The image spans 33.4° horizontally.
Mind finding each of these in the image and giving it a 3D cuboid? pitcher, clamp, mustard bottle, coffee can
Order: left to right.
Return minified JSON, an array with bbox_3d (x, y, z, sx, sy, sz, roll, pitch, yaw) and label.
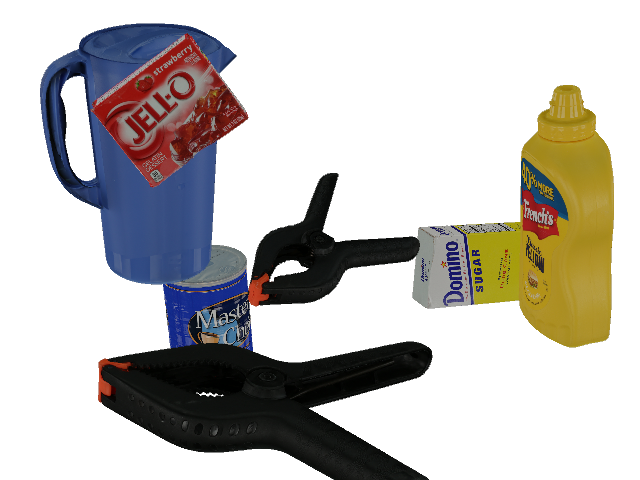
[{"bbox_3d":[-0.172,-0.082,1.045,0.149,0.243,0.144,11,27,16],"label":"pitcher"},{"bbox_3d":[-0.135,0.089,1.290,0.103,0.140,0.103,-2,25,1],"label":"coffee can"},{"bbox_3d":[-0.027,0.093,0.643,0.210,0.036,0.164,10,23,8],"label":"clamp"},{"bbox_3d":[-0.006,0.001,0.974,0.171,0.039,0.120,-23,52,-32],"label":"clamp"},{"bbox_3d":[0.183,-0.023,0.798,0.058,0.192,0.096,-10,27,-10],"label":"mustard bottle"}]

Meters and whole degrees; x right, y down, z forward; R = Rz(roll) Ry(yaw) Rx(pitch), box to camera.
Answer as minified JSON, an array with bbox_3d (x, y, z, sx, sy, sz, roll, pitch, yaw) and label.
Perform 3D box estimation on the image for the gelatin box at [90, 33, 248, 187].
[{"bbox_3d":[-0.109,-0.094,0.770,0.089,0.073,0.030,-35,20,3],"label":"gelatin box"}]

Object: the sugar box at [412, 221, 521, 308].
[{"bbox_3d":[0.200,0.028,1.279,0.176,0.093,0.048,-5,20,-23],"label":"sugar box"}]
